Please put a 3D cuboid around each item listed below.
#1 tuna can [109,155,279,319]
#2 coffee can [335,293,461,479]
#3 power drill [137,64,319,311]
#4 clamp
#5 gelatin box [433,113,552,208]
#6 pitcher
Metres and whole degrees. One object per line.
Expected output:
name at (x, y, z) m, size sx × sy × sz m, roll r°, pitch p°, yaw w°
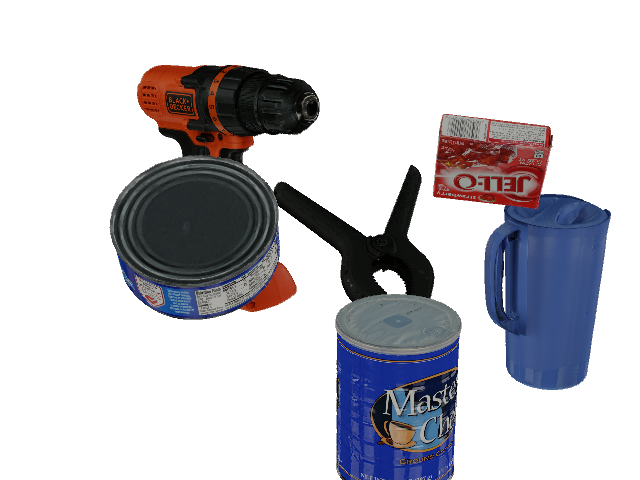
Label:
tuna can at (-0.064, -0.002, 0.553) m, size 0.086 × 0.086 × 0.034 m, roll 0°, pitch -38°, yaw 2°
coffee can at (0.064, 0.129, 0.894) m, size 0.103 × 0.140 × 0.103 m, roll 0°, pitch 21°, yaw 0°
power drill at (-0.065, -0.043, 0.828) m, size 0.057 × 0.188 × 0.185 m, roll -20°, pitch 23°, yaw -40°
clamp at (0.046, 0.009, 1.070) m, size 0.164 × 0.210 × 0.036 m, roll -4°, pitch -36°, yaw -15°
gelatin box at (0.139, -0.063, 0.870) m, size 0.089 × 0.030 × 0.073 m, roll 8°, pitch -38°, yaw 8°
pitcher at (0.293, 0.070, 1.395) m, size 0.149 × 0.243 × 0.144 m, roll 5°, pitch 21°, yaw 14°
